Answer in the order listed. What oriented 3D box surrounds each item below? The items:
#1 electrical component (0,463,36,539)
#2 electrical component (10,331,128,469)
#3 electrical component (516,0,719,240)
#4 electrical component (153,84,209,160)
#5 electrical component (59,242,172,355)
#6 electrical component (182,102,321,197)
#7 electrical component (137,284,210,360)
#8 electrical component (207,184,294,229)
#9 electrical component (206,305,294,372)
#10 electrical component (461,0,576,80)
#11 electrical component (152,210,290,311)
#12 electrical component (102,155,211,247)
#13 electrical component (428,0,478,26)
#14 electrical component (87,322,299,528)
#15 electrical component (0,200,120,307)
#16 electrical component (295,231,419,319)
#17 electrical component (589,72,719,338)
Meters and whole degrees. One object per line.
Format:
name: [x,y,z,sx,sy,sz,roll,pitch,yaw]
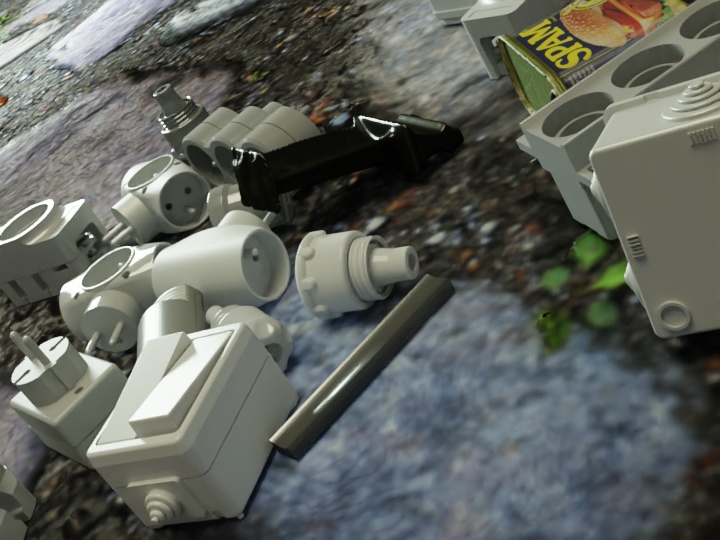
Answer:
electrical component: [-0.215,0.126,0.573,0.058,0.057,0.078,-25,28,14]
electrical component: [-0.168,0.064,0.603,0.066,0.076,0.047,7,47,51]
electrical component: [0.148,-0.074,0.514,0.121,0.063,0.078,-35,28,-4]
electrical component: [-0.151,-0.127,0.910,0.048,0.062,0.048,-25,29,15]
electrical component: [-0.154,0.025,0.687,0.077,0.044,0.079,-21,30,21]
electrical component: [-0.066,-0.097,0.785,0.073,0.052,0.138,-45,30,-23]
electrical component: [-0.105,0.040,0.613,0.043,0.043,0.081,-30,27,5]
electrical component: [-0.072,-0.042,0.717,0.046,0.040,0.040,-16,31,18]
electrical component: [-0.064,0.035,0.580,0.035,0.035,0.061,-41,39,-16]
electrical component: [0.116,-0.178,0.723,0.050,0.055,0.089,6,46,50]
electrical component: [-0.078,-0.010,0.666,0.077,0.043,0.079,-9,36,37]
electrical component: [-0.159,-0.045,0.805,0.079,0.044,0.077,-43,29,-19]
electrical component: [0.116,-0.245,0.831,0.109,0.056,0.108,7,47,51]
electrical component: [-0.082,0.076,0.512,0.062,0.061,0.096,-14,33,32]
electrical component: [-0.243,-0.016,0.833,0.089,0.055,0.050,-15,32,31]
electrical component: [0.000,0.000,0.570,0.062,0.048,0.048,-8,36,27]
electrical component: [0.143,-0.026,0.406,0.100,0.099,0.048,-14,20,31]
